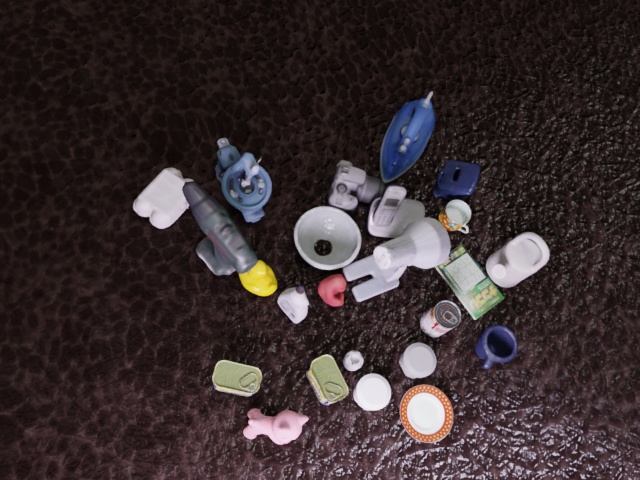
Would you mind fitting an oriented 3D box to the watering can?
[{"bbox_3d":[0.501,0.049,1.439,0.101,0.194,0.173,37,65,5],"label":"watering can"}]

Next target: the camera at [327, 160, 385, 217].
[{"bbox_3d":[0.095,-0.128,1.478,0.137,0.100,0.143,14,66,-6],"label":"camera"}]

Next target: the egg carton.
[{"bbox_3d":[-0.369,-0.101,1.385,0.107,0.069,0.150,34,65,3],"label":"egg carton"}]

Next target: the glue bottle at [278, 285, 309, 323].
[{"bbox_3d":[-0.054,0.134,1.297,0.037,0.173,0.078,-35,78,-22],"label":"glue bottle"}]

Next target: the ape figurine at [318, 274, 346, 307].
[{"bbox_3d":[0.037,0.113,1.370,0.076,0.092,0.078,29,65,1],"label":"ape figurine"}]

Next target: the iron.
[{"bbox_3d":[0.240,-0.281,1.549,0.118,0.141,0.258,27,65,0],"label":"iron"}]

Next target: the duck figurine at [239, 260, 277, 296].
[{"bbox_3d":[-0.143,0.080,1.349,0.104,0.086,0.078,42,66,7],"label":"duck figurine"}]

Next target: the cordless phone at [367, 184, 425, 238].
[{"bbox_3d":[0.203,-0.078,1.433,0.148,0.185,0.094,2,67,-11],"label":"cordless phone"}]

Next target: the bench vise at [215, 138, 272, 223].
[{"bbox_3d":[-0.198,-0.161,1.363,0.207,0.219,0.122,44,66,8],"label":"bench vise"}]

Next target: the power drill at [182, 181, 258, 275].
[{"bbox_3d":[-0.233,-0.006,1.298,0.076,0.208,0.229,-39,80,-23],"label":"power drill"}]

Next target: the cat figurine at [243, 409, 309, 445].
[{"bbox_3d":[-0.093,0.392,1.212,0.128,0.117,0.067,11,66,-7],"label":"cat figurine"}]

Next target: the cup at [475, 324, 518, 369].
[{"bbox_3d":[0.411,0.269,1.383,0.091,0.095,0.118,35,65,4],"label":"cup"}]

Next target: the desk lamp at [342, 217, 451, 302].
[{"bbox_3d":[0.182,0.046,1.362,0.203,0.213,0.118,-22,74,-19],"label":"desk lamp"}]

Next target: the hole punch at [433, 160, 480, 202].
[{"bbox_3d":[0.370,-0.163,1.555,0.101,0.091,0.109,24,65,-1],"label":"hole punch"}]

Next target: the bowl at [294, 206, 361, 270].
[{"bbox_3d":[0.013,0.005,1.419,0.167,0.074,0.167,4,67,-10],"label":"bowl"}]
